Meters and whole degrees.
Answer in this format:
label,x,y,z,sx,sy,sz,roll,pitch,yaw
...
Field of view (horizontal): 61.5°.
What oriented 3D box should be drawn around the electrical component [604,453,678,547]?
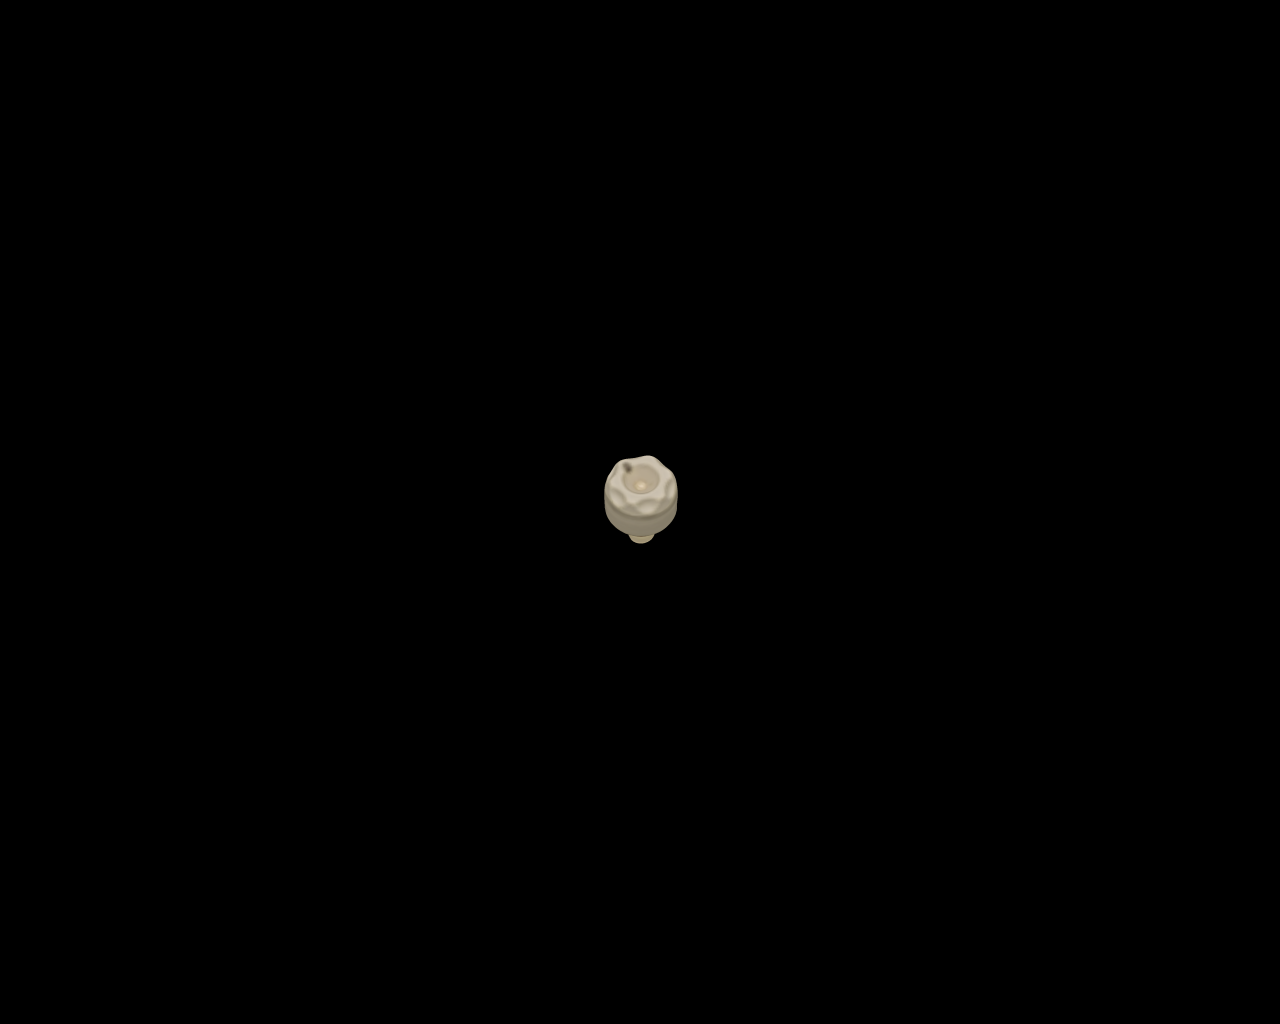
label,x,y,z,sx,sy,sz,roll,pitch,yaw
electrical component,0.001,-0.003,0.650,0.043,0.043,0.062,0,-36,0
